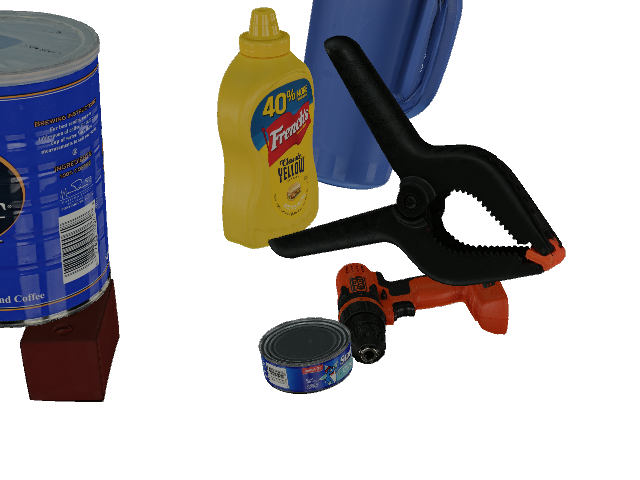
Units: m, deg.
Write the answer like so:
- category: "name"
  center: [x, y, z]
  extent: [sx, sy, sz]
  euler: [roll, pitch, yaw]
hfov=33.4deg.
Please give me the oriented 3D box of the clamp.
- category: "clamp"
  center: [0.065, -0.039, 0.711]
  extent: [0.210, 0.165, 0.036]
  euler: [19, 21, 27]

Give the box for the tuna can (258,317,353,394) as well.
- category: "tuna can"
  center: [-0.013, 0.106, 0.990]
  extent: [0.086, 0.034, 0.086]
  euler: [-7, 24, 3]

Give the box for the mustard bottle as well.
- category: "mustard bottle"
  center: [-0.043, -0.096, 0.881]
  extent: [0.058, 0.192, 0.096]
  euler: [19, 33, 36]

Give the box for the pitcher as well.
- category: "pitcher"
  center: [0.050, -0.176, 1.078]
  extent: [0.145, 0.243, 0.149]
  euler: [12, 18, -1]

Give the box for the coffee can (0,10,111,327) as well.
- category: "coffee can"
  center: [-0.166, -0.040, 0.567]
  extent: [0.103, 0.140, 0.103]
  euler: [2, 28, -1]

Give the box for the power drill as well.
- category: "power drill"
  center: [0.112, 0.076, 1.203]
  extent: [0.187, 0.057, 0.184]
  euler: [-3, 27, -3]

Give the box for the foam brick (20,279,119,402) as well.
- category: "foam brick"
  center: [-0.174, 0.069, 0.748]
  extent: [0.053, 0.051, 0.078]
  euler: [0, 31, -1]
